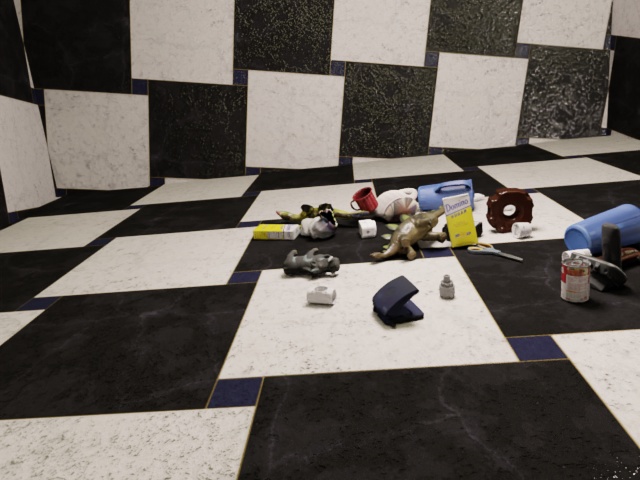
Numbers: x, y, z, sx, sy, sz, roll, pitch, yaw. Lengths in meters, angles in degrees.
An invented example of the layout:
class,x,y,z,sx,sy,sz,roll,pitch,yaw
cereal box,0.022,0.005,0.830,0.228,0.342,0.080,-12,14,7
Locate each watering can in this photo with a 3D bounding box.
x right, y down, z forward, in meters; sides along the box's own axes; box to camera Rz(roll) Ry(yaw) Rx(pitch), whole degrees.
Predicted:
class,x,y,z,sx,sy,sz,roll,pitch,yaw
watering can,0.281,-0.138,2.248,0.349,0.102,0.227,-24,23,-7

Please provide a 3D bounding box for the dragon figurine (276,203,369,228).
class,x,y,z,sx,sy,sz,roll,pitch,yaw
dragon figurine,0.007,-0.113,2.254,0.410,0.121,0.244,-1,9,3

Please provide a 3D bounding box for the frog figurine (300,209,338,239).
class,x,y,z,sx,sy,sz,roll,pitch,yaw
frog figurine,-0.013,-0.047,2.082,0.157,0.122,0.140,-38,11,28
